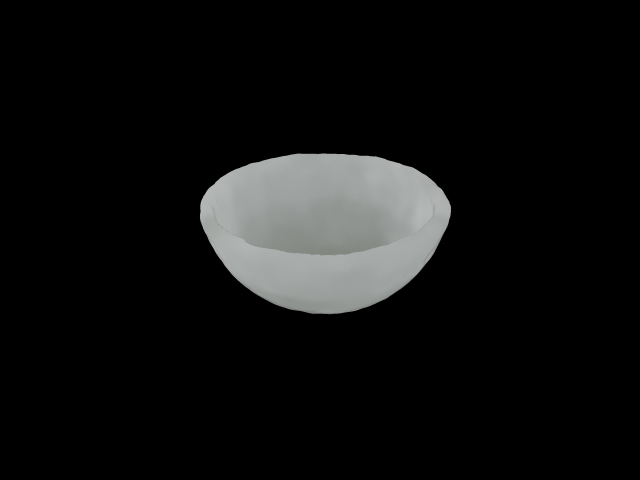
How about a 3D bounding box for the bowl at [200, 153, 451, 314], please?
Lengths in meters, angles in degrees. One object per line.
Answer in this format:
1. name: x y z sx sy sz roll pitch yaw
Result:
1. bowl: 0.004 0.001 0.400 0.167 0.075 0.167 0 30 0
